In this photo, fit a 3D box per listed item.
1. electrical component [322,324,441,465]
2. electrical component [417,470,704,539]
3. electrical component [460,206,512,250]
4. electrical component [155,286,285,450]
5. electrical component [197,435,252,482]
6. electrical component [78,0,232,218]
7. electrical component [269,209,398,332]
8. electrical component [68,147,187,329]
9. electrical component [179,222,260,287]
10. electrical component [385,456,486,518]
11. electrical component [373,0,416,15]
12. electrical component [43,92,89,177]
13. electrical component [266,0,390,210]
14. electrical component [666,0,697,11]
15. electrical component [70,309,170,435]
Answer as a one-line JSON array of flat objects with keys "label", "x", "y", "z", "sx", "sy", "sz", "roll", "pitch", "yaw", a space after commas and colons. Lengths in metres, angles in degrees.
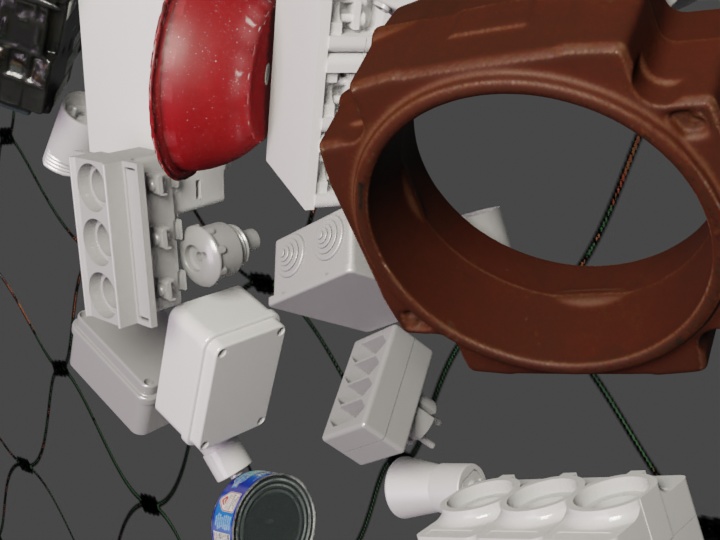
[{"label": "electrical component", "x": 0.027, "y": 0.096, "z": 0.744, "sx": 0.076, "sy": 0.083, "sz": 0.047, "roll": 37, "pitch": 141, "yaw": -23}, {"label": "electrical component", "x": 0.121, "y": 0.165, "z": 0.660, "sx": 0.150, "sy": 0.089, "sz": 0.061, "roll": -13, "pitch": 96, "yaw": 46}, {"label": "electrical component", "x": 0.078, "y": 0.005, "z": 0.674, "sx": 0.043, "sy": 0.043, "sz": 0.081, "roll": -11, "pitch": 97, "yaw": 46}, {"label": "electrical component", "x": -0.112, "y": 0.079, "z": 0.862, "sx": 0.057, "sy": 0.078, "sz": 0.113, "roll": 37, "pitch": 128, "yaw": 32}, {"label": "electrical component", "x": -0.122, "y": 0.149, "z": 0.926, "sx": 0.044, "sy": 0.044, "sz": 0.065, "roll": -33, "pitch": 87, "yaw": 46}, {"label": "electrical component", "x": -0.158, "y": -0.147, "z": 0.833, "sx": 0.105, "sy": 0.060, "sz": 0.186, "roll": 20, "pitch": 119, "yaw": 38}, {"label": "electrical component", "x": 0.000, "y": 0.000, "z": 0.710, "sx": 0.100, "sy": 0.100, "sz": 0.048, "roll": -23, "pitch": 59, "yaw": 46}, {"label": "electrical component", "x": -0.171, "y": -0.027, "z": 0.798, "sx": 0.079, "sy": 0.063, "sz": 0.121, "roll": 14, "pitch": 114, "yaw": 41}, {"label": "electrical component", "x": -0.105, "y": -0.016, "z": 0.830, "sx": 0.048, "sy": 0.062, "sz": 0.048, "roll": 17, "pitch": 116, "yaw": 38}, {"label": "electrical component", "x": 0.056, "y": 0.153, "z": 0.755, "sx": 0.065, "sy": 0.044, "sz": 0.044, "roll": -8, "pitch": 99, "yaw": 41}, {"label": "electrical component", "x": 0.065, "y": -0.148, "z": 0.603, "sx": 0.062, "sy": 0.096, "sz": 0.061, "roll": 32, "pitch": 94, "yaw": 32}, {"label": "electrical component", "x": -0.251, "y": -0.113, "z": 0.949, "sx": 0.043, "sy": 0.043, "sz": 0.081, "roll": 51, "pitch": 134, "yaw": 17}, {"label": "electrical component", "x": -0.014, "y": -0.125, "z": 0.687, "sx": 0.089, "sy": 0.062, "sz": 0.150, "roll": -128, "pitch": 39, "yaw": -56}, {"label": "electrical component", "x": 0.137, "y": -0.175, "z": 0.534, "sx": 0.108, "sy": 0.060, "sz": 0.108, "roll": 18, "pitch": 117, "yaw": 39}, {"label": "electrical component", "x": -0.192, "y": 0.078, "z": 0.940, "sx": 0.113, "sy": 0.078, "sz": 0.057, "roll": 40, "pitch": 132, "yaw": 27}]
